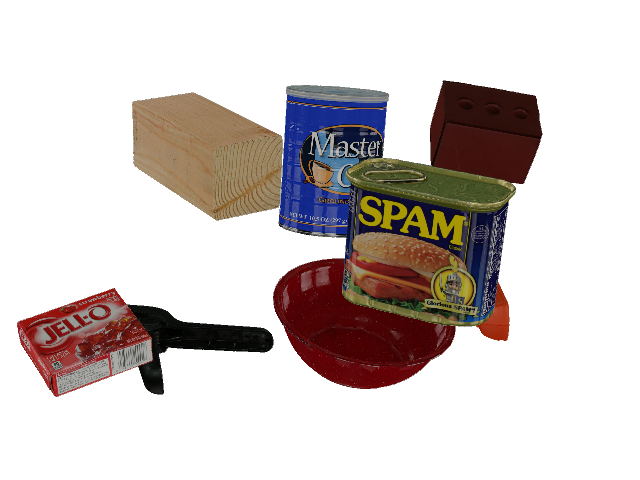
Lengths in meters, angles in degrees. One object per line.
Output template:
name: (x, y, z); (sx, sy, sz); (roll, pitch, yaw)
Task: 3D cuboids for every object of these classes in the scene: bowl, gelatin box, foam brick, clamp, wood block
bowl: (0.034, 0.081, 0.940); (0.162, 0.055, 0.162); (8, 30, -5)
gelatin box: (-0.193, 0.082, 0.874); (0.089, 0.030, 0.073); (-19, 42, -28)
foam brick: (0.128, -0.084, 0.836); (0.078, 0.051, 0.053); (9, 44, -4)
clamp: (-0.177, 0.102, 1.096); (0.210, 0.036, 0.164); (12, 18, 31)
wood block: (-0.139, -0.105, 1.276); (0.090, 0.090, 0.206); (-13, 28, -33)

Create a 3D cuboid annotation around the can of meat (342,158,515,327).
can of meat: (0.064, 0.001, 0.667); (0.102, 0.084, 0.057); (13, 22, 23)

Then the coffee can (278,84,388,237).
coffee can: (0.012, -0.082, 1.077); (0.103, 0.140, 0.103); (4, 12, -1)

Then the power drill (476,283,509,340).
power drill: (0.114, 0.084, 1.208); (0.187, 0.057, 0.184); (-3, 27, -2)
